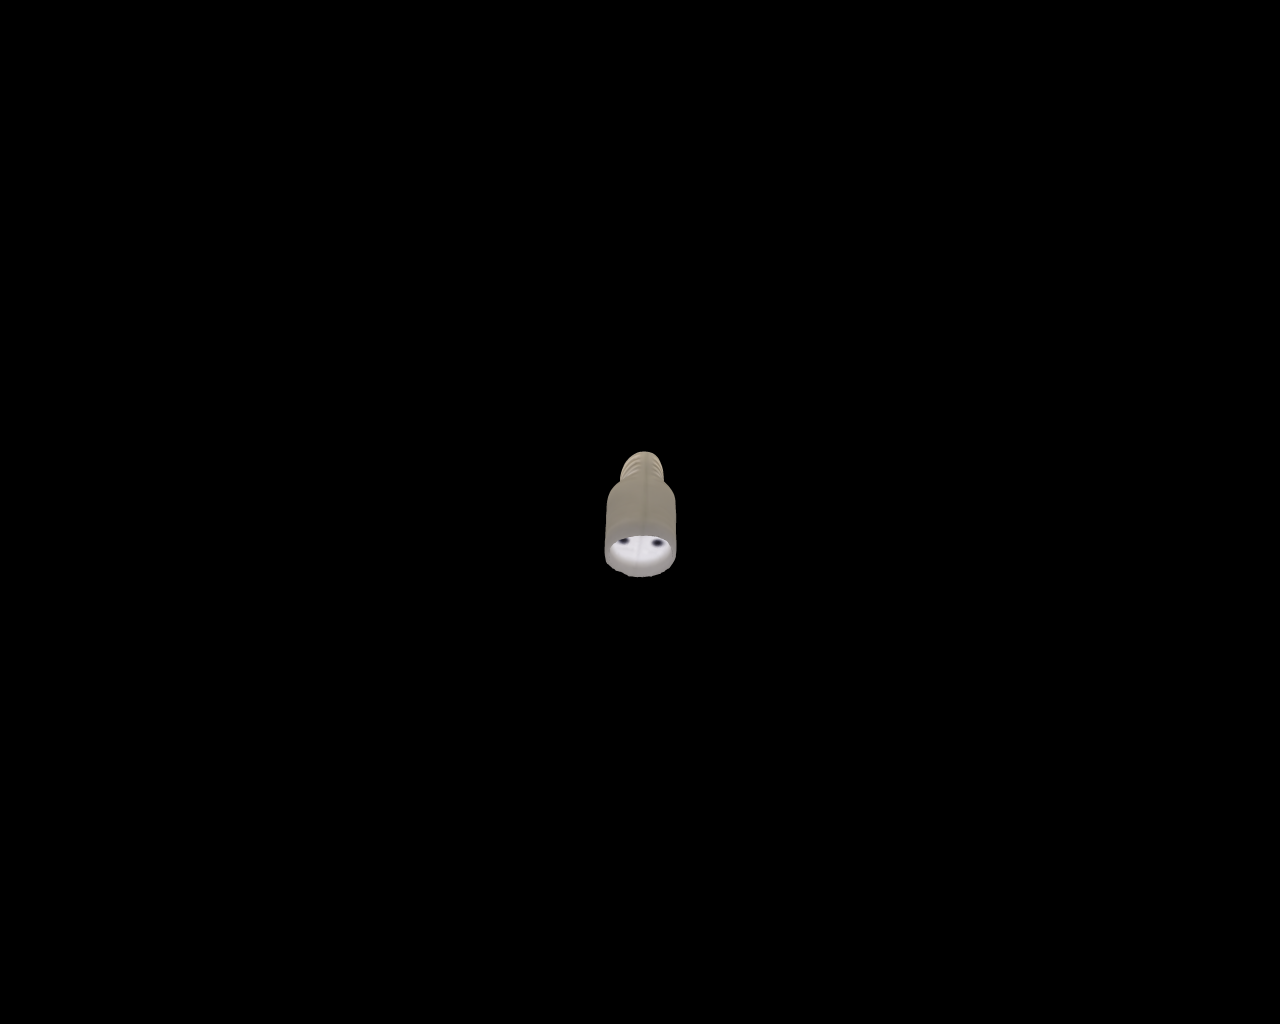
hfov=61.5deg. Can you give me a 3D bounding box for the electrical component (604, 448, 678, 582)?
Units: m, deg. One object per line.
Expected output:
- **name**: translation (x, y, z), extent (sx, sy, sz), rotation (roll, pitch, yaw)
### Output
- **electrical component**: translation (0.001, -0.003, 0.650), extent (0.043, 0.081, 0.043), rotation (0, -43, 0)
